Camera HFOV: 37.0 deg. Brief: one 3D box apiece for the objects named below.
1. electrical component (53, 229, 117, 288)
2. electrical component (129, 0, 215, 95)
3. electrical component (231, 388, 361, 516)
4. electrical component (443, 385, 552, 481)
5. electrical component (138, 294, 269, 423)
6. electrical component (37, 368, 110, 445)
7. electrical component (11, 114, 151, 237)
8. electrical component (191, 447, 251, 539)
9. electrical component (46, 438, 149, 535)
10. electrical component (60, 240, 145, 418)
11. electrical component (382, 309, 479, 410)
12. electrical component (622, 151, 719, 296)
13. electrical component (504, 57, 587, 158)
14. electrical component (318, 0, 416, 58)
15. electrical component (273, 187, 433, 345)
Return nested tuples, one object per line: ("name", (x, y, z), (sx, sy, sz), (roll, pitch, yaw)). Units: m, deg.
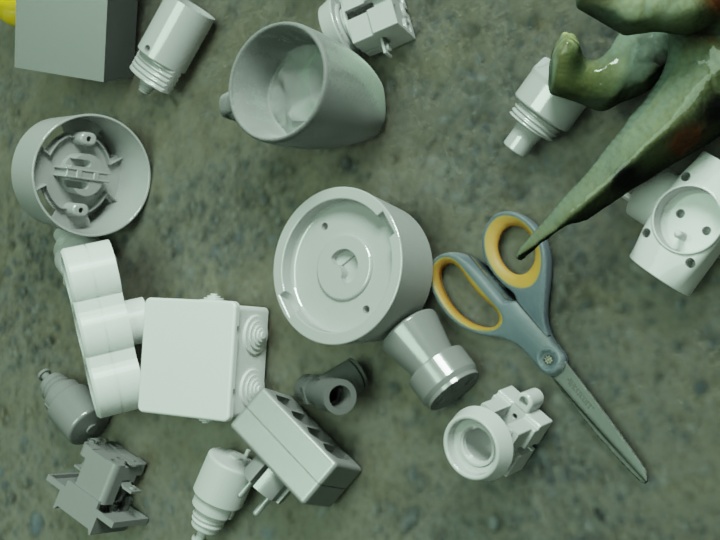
("electrical component", (-0.238, -0.014, 0.907), (0.062, 0.048, 0.048), (46, 109, 33))
("electrical component", (-0.156, -0.179, 0.873), (0.043, 0.043, 0.081), (40, 105, 27))
("electrical component", (-0.058, 0.142, 0.775), (0.083, 0.047, 0.075), (42, 94, 27))
("electrical component", (0.086, 0.107, 0.690), (0.048, 0.055, 0.066), (41, 120, 27))
("electrical component", (-0.119, 0.068, 0.825), (0.100, 0.048, 0.099), (1, 86, 31))
("electrical component", (-0.244, 0.111, 0.900), (0.078, 0.040, 0.040), (40, 106, 27))
("electrical component", (-0.230, -0.078, 0.879), (0.064, 0.099, 0.099), (9, 90, 37))
("electrical component", (-0.107, 0.171, 0.814), (0.040, 0.040, 0.078), (29, 100, 29))
("electrical component", (-0.209, 0.174, 0.873), (0.081, 0.042, 0.063), (25, 95, 29))
("electrical component", (-0.188, 0.043, 0.862), (0.052, 0.074, 0.138), (-177, 75, -71))
("electrical component", (0.048, 0.061, 0.729), (0.045, 0.045, 0.055), (-46, 66, 19))
("electrical component", (0.190, -0.038, 0.654), (0.079, 0.044, 0.077), (40, 105, 28))
("electrical component", (0.119, -0.103, 0.702), (0.043, 0.043, 0.062), (44, 109, 26))
("electrical component", (0.004, -0.181, 0.777), (0.055, 0.048, 0.066), (-19, 76, 20))
("electrical component", (0.000, 0.000, 0.752), (0.108, 0.060, 0.108), (-5, 81, 34))
